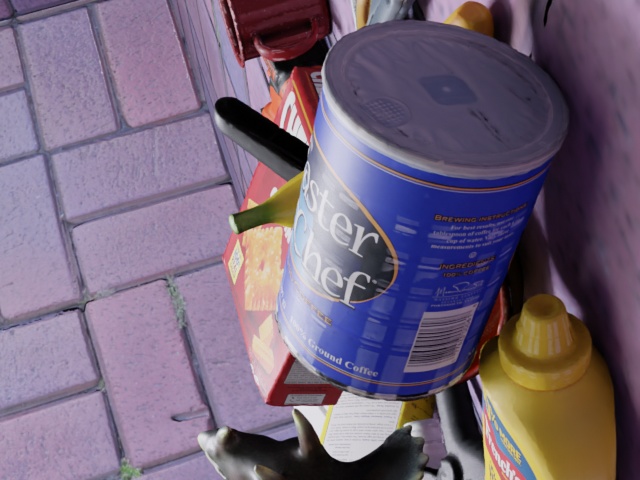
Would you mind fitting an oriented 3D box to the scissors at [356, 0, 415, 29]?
[{"bbox_3d":[0.043,-0.152,0.615,0.202,0.016,0.096,112,159,-60],"label":"scissors"}]

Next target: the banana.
[{"bbox_3d":[0.033,-0.055,0.564,0.198,0.069,0.037,-41,77,37],"label":"banana"}]

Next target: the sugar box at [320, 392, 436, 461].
[{"bbox_3d":[0.036,0.208,0.912,0.048,0.094,0.176,36,-121,-38],"label":"sugar box"}]

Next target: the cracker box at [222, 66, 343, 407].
[{"bbox_3d":[-0.005,0.001,0.819,0.214,0.072,0.164,114,148,-41],"label":"cracker box"}]

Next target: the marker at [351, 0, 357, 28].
[{"bbox_3d":[0.022,-0.190,0.693,0.020,0.020,0.121,-118,13,-59],"label":"marker"}]

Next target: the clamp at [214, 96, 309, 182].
[{"bbox_3d":[0.031,-0.019,0.658,0.036,0.165,0.210,-51,-51,-46],"label":"clamp"}]

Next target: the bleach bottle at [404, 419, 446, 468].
[{"bbox_3d":[0.112,0.265,0.836,0.068,0.102,0.251,132,131,-62],"label":"bleach bottle"}]

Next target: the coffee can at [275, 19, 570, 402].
[{"bbox_3d":[0.040,-0.011,0.478,0.103,0.102,0.140,-113,26,-43],"label":"coffee can"}]

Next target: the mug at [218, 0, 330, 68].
[{"bbox_3d":[-0.038,-0.194,0.905,0.093,0.081,0.117,81,170,-48],"label":"mug"}]

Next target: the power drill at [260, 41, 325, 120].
[{"bbox_3d":[-0.015,-0.121,1.026,0.188,0.057,0.184,92,156,-65],"label":"power drill"}]

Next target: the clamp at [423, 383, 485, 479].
[{"bbox_3d":[0.102,0.156,0.752,0.172,0.039,0.120,40,123,56],"label":"clamp"}]

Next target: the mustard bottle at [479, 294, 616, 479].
[{"bbox_3d":[0.110,0.099,0.523,0.096,0.058,0.191,-108,6,-48],"label":"mustard bottle"}]
